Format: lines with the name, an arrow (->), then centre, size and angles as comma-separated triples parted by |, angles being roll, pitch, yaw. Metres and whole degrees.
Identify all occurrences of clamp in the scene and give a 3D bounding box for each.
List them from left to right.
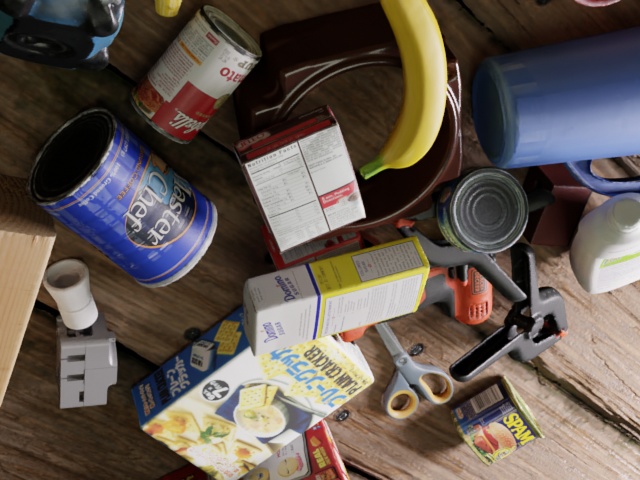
clamp -> 0.157, -0.015, 1.079 | 0.171, 0.039, 0.120 | 20, 93, -21
clamp -> 0.224, 0.100, 1.209 | 0.164, 0.036, 0.209 | -59, 146, 2

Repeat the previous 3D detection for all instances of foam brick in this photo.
foam brick -> 0.247, -0.039, 1.143 | 0.051, 0.053, 0.078 | 0, 125, -21

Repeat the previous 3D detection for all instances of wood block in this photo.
wood block -> -0.316, 0.048, 0.976 | 0.090, 0.090, 0.206 | 9, 123, -28

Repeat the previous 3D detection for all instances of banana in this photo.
banana -> 0.075, -0.135, 0.899 | 0.069, 0.037, 0.198 | -9, 126, -17

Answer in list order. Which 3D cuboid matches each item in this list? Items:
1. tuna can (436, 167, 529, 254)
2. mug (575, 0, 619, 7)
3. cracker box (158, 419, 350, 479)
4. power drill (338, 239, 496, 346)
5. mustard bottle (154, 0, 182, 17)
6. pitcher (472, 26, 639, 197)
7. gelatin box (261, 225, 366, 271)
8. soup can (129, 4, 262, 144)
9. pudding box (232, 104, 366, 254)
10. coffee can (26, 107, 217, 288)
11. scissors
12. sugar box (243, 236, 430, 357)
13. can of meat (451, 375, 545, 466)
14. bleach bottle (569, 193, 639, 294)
tuna can -> 0.159, -0.029, 1.041 | 0.086, 0.034, 0.086 | -1, 92, -15
mug -> 0.237, -0.275, 0.933 | 0.093, 0.081, 0.117 | -11, 130, -13
cracker box -> -0.068, 0.308, 1.226 | 0.213, 0.164, 0.072 | -26, 129, 1
power drill -> 0.098, 0.027, 1.135 | 0.187, 0.057, 0.184 | -13, 122, -9
mustard bottle -> -0.110, -0.264, 0.827 | 0.096, 0.058, 0.192 | -9, 131, -28
pitcher -> 0.277, -0.129, 1.032 | 0.242, 0.149, 0.145 | -10, 156, -9
gelatin box -> -0.007, 0.001, 1.066 | 0.089, 0.073, 0.030 | -21, 131, -4
soup can -> -0.107, -0.142, 0.918 | 0.068, 0.068, 0.102 | 30, 112, -36
pudding box -> -0.016, -0.052, 0.931 | 0.090, 0.039, 0.113 | -22, 129, -2
coffee can -> -0.175, -0.036, 0.954 | 0.103, 0.103, 0.140 | -38, 130, 11
scissors -> 0.084, 0.154, 1.259 | 0.096, 0.016, 0.201 | -41, 129, 13
sugar box -> 0.013, 0.055, 1.042 | 0.176, 0.048, 0.093 | -12, 149, -13
can of meat -> 0.222, 0.230, 1.345 | 0.084, 0.057, 0.102 | -32, 131, 9
bleach bottle -> 0.314, -0.003, 1.104 | 0.102, 0.068, 0.250 | -24, 165, 4
